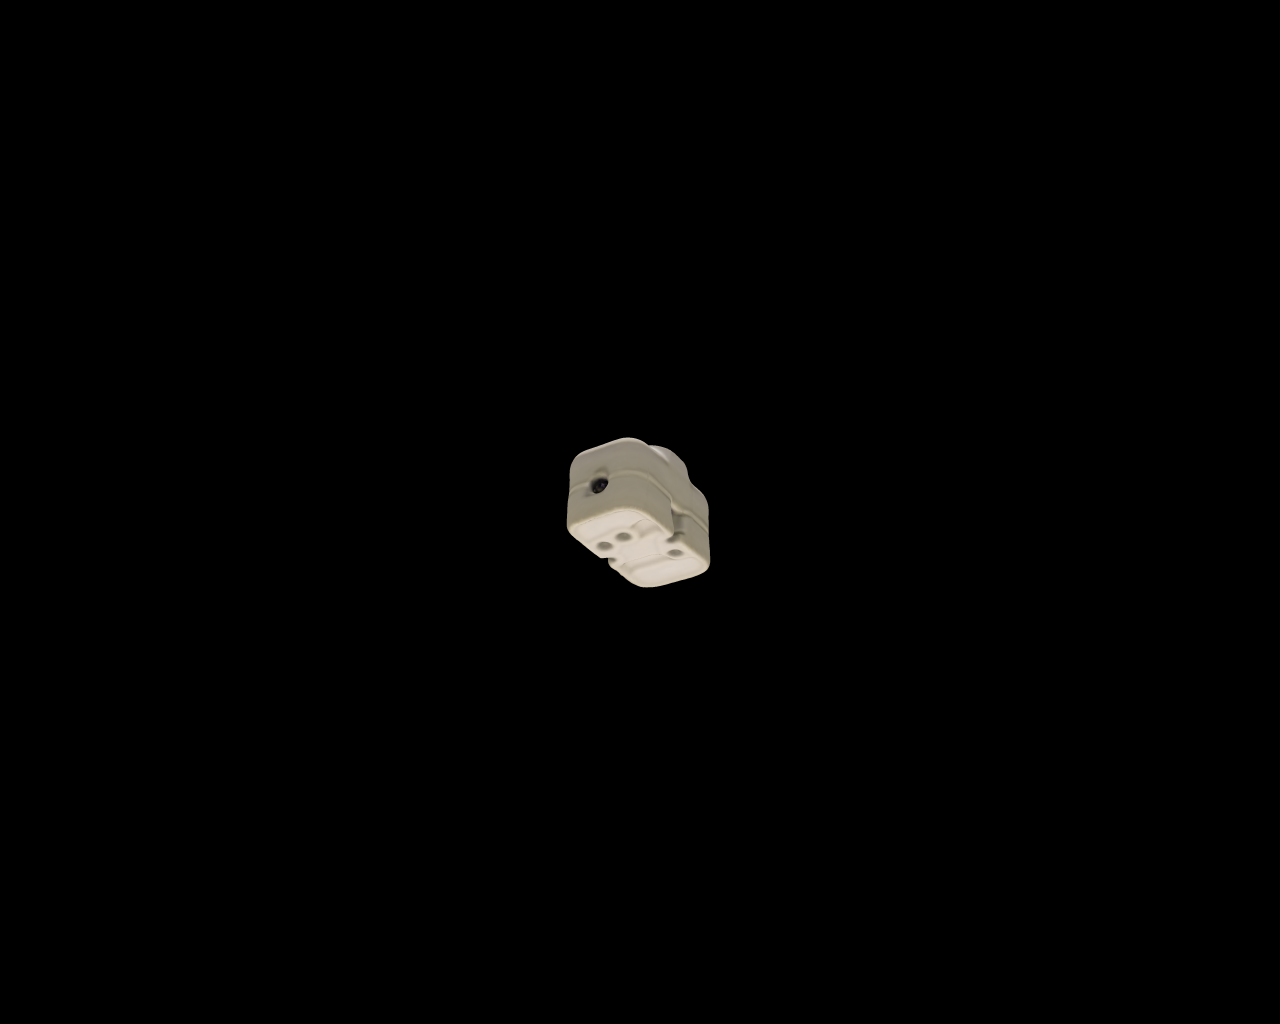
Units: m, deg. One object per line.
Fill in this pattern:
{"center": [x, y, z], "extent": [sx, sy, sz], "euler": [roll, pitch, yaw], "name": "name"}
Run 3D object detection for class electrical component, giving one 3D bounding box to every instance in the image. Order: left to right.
{"center": [0.001, -0.003, 0.650], "extent": [0.053, 0.059, 0.095], "euler": [-18, -35, 27], "name": "electrical component"}
